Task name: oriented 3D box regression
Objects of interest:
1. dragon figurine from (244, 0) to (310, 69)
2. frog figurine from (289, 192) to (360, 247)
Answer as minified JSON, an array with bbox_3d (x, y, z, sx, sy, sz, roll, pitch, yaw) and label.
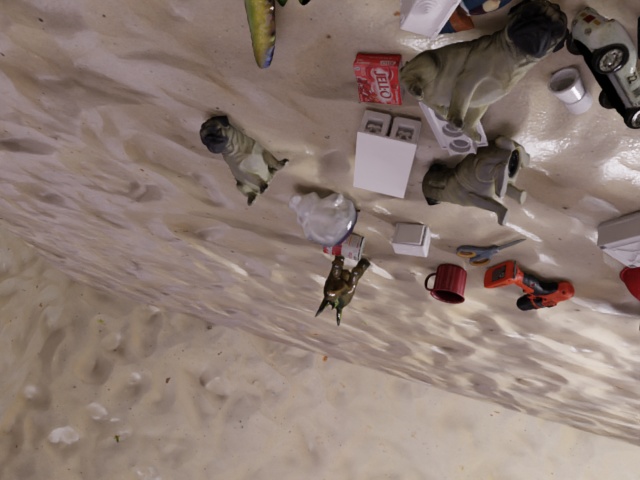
[{"bbox_3d":[-0.106,-0.399,0.646,0.242,0.124,0.404,40,150,-5],"label":"dragon figurine"},{"bbox_3d":[0.004,-0.062,1.229,0.158,0.125,0.135,35,118,-14],"label":"frog figurine"}]
